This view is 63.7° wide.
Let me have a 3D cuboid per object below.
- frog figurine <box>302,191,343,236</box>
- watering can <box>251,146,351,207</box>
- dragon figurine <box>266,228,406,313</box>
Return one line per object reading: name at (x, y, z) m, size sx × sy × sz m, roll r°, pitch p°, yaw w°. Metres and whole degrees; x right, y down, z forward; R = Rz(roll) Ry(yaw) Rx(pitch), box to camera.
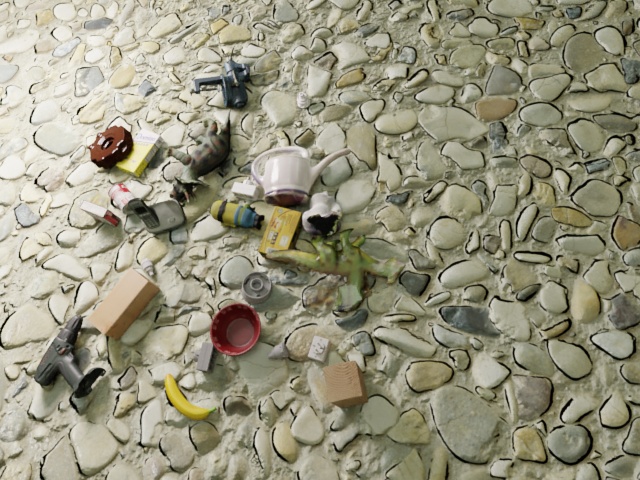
frog figurine at (0.005, -0.085, 1.697) m, size 0.137 × 0.120 × 0.162 m, roll -24°, pitch 30°, yaw 2°
watering can at (-0.068, -0.222, 1.752) m, size 0.347 × 0.228 × 0.102 m, roll -2°, pitch -22°, yaw 8°
dragon figurine at (0.057, 0.104, 1.588) m, size 0.410 × 0.246 × 0.120 m, roll -14°, pitch -16°, yaw -1°
